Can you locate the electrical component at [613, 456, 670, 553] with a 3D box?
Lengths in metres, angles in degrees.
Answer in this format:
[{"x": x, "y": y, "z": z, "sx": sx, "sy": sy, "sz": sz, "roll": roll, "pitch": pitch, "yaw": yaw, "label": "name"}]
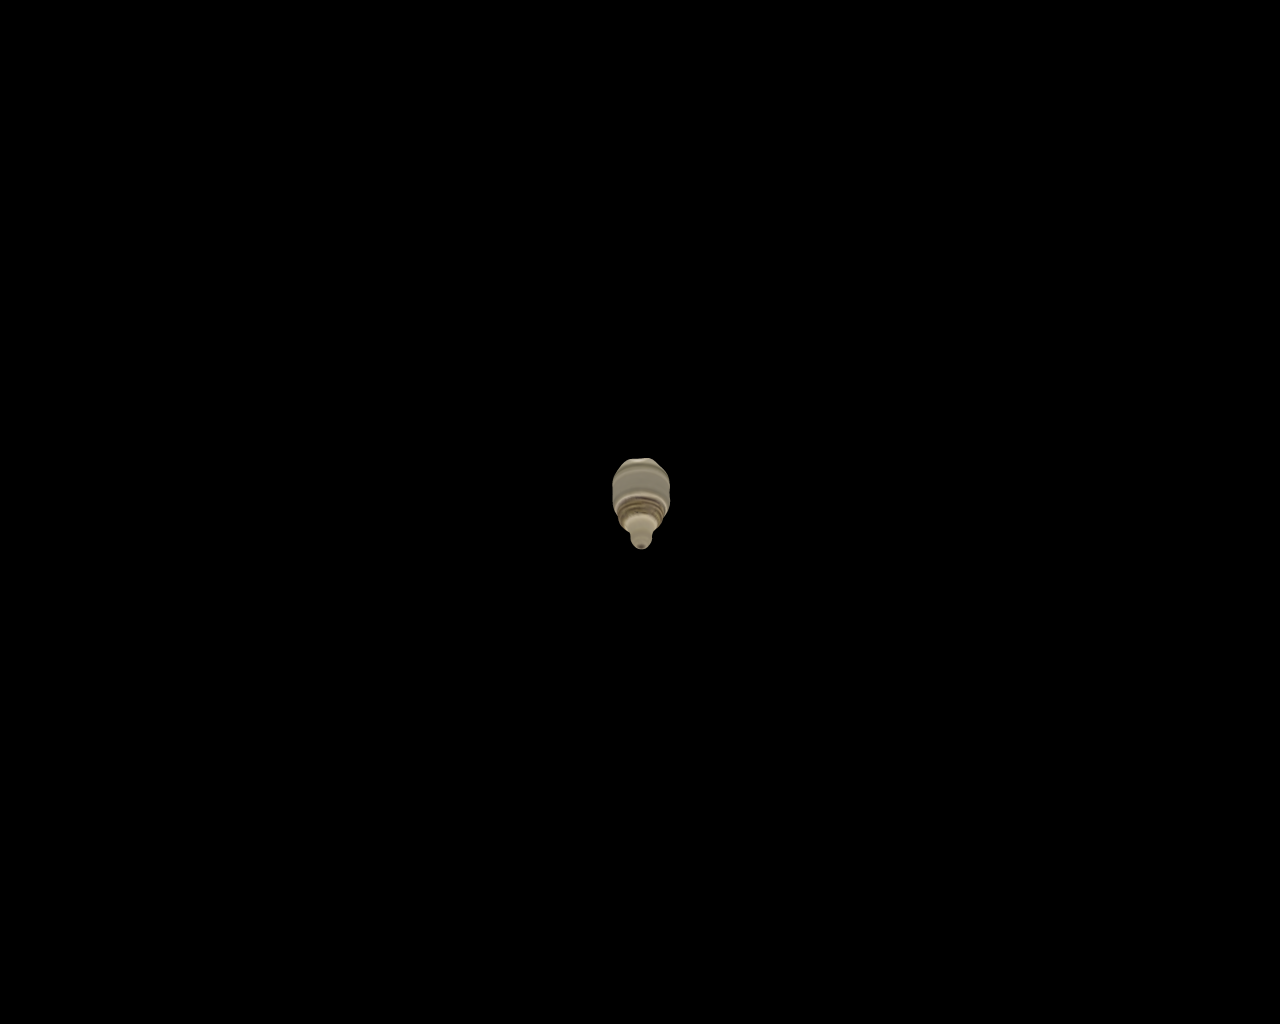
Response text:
[{"x": 0.001, "y": -0.003, "z": 0.650, "sx": 0.035, "sy": 0.061, "sz": 0.035, "roll": 0, "pitch": -40, "yaw": 0, "label": "electrical component"}]
